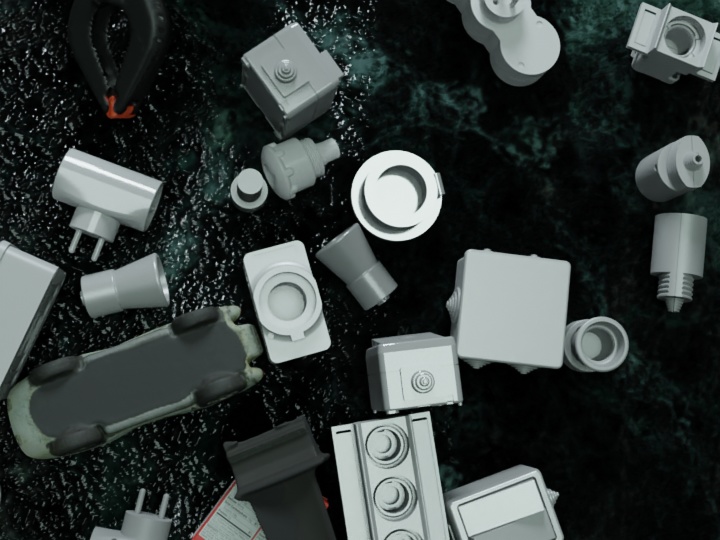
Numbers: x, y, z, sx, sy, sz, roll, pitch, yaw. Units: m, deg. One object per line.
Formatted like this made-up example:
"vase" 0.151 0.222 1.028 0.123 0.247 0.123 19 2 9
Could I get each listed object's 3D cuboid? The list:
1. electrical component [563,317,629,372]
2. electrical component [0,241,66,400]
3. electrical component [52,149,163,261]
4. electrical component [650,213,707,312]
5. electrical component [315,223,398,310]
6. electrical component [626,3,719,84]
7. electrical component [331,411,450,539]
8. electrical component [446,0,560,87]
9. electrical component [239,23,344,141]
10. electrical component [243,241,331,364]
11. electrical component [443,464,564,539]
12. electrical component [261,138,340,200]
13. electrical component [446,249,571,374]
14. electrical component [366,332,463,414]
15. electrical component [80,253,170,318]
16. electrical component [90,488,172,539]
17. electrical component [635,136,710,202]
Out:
"electrical component" 0.192 0.062 0.891 0.045 0.055 0.045 1 84 -7
"electrical component" -0.279 0.038 0.826 0.057 0.078 0.113 24 82 -7
"electrical component" -0.208 -0.047 0.860 0.077 0.044 0.079 20 82 -4
"electrical component" 0.270 -0.005 0.914 0.043 0.043 0.081 7 83 -6
"electrical component" 0.000 0.000 0.883 0.044 0.044 0.065 -38 94 -9
"electrical component" 0.268 -0.191 0.923 0.081 0.064 0.042 21 82 -4
"electrical component" 0.023 0.178 0.855 0.079 0.063 0.121 -8 85 -8
"electrical component" 0.118 -0.224 0.904 0.052 0.074 0.138 -35 89 -9
"electrical component" -0.054 -0.153 0.864 0.061 0.096 0.061 -36 89 -10
"electrical component" -0.060 0.027 0.864 0.050 0.056 0.089 -15 86 -8
"electrical component" 0.119 0.198 0.865 0.096 0.061 0.061 -19 87 -8
"electrical component" -0.047 -0.089 0.885 0.062 0.048 0.048 -25 87 -15
"electrical component" 0.122 0.034 0.889 0.100 0.048 0.099 7 83 -6
"electrical component" 0.042 0.080 0.850 0.062 0.096 0.061 -6 84 -8
"electrical component" -0.189 0.015 0.858 0.065 0.044 0.044 -13 86 -3
"electrical component" -0.169 0.211 0.837 0.077 0.044 0.079 14 83 -5
"electrical component" 0.267 -0.085 0.903 0.043 0.081 0.043 1 84 -7
